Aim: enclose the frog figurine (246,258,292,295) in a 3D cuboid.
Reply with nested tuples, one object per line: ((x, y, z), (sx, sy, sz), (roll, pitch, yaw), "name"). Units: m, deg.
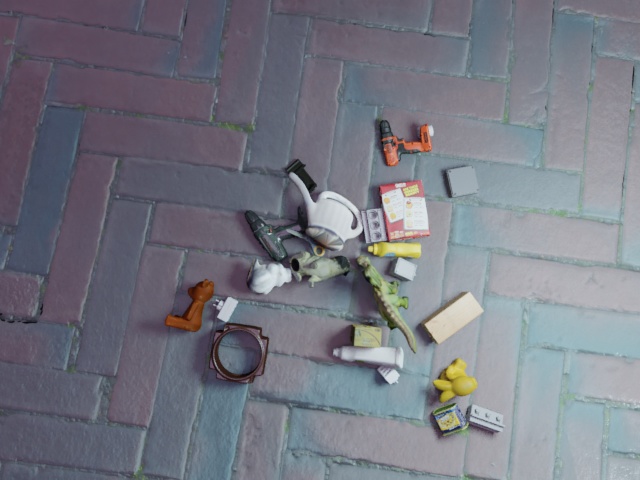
((-0.187, 0.144, 1.903), (0.159, 0.125, 0.135), (18, 117, -7), "frog figurine")

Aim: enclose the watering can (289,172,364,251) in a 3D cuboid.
((0.006, -0.096, 1.910), (0.346, 0.102, 0.229), (28, 56, -13), "watering can")

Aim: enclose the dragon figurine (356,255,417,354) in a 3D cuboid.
((0.216, 0.194, 1.812), (0.121, 0.419, 0.239), (-39, 125, 10), "dragon figurine")
